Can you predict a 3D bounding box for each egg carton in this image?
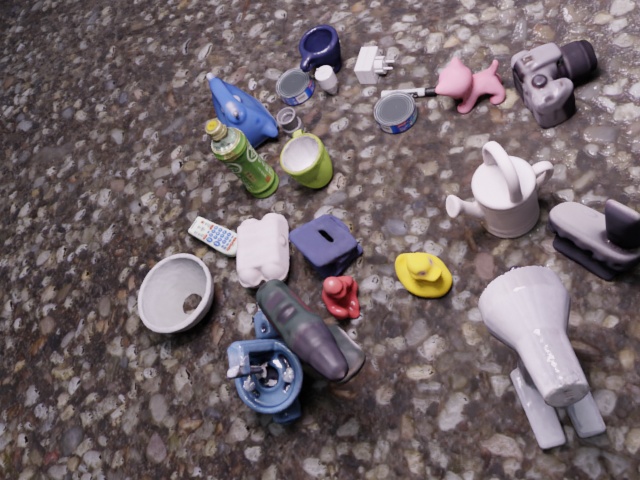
[{"bbox_3d":[-0.110,0.021,1.129,0.107,0.070,0.150,-14,60,17],"label":"egg carton"}]

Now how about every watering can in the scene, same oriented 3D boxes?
[{"bbox_3d":[0.293,-0.082,0.931,0.173,0.195,0.100,-45,56,-3],"label":"watering can"}]

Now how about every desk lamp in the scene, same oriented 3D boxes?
[{"bbox_3d":[0.311,0.163,0.789,0.118,0.214,0.203,-23,58,12],"label":"desk lamp"}]

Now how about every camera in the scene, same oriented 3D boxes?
[{"bbox_3d":[0.431,-0.303,1.039,0.136,0.101,0.143,-23,58,11],"label":"camera"}]

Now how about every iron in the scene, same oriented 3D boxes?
[{"bbox_3d":[-0.202,-0.306,1.290,0.118,0.142,0.257,-38,56,2],"label":"iron"}]

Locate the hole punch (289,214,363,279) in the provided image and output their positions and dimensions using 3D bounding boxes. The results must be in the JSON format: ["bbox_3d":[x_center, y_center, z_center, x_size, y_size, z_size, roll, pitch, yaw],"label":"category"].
[{"bbox_3d":[0.010,0.004,1.072,0.101,0.091,0.108,-45,56,-3],"label":"hole punch"}]

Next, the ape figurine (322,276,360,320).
[{"bbox_3d":[0.033,0.095,1.016,0.076,0.092,0.078,27,78,32],"label":"ape figurine"}]

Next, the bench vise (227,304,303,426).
[{"bbox_3d":[-0.106,0.191,0.951,0.121,0.220,0.207,-32,57,6],"label":"bench vise"}]

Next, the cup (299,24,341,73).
[{"bbox_3d":[0.004,-0.405,1.278,0.091,0.095,0.118,24,76,31],"label":"cup"}]

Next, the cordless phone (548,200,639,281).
[{"bbox_3d":[0.417,-0.030,0.857,0.147,0.185,0.094,34,82,33],"label":"cordless phone"}]

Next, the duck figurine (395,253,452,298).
[{"bbox_3d":[0.171,0.049,0.983,0.104,0.086,0.077,29,79,32],"label":"duck figurine"}]

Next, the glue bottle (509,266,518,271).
[{"bbox_3d":[0.300,0.076,0.861,0.078,0.174,0.037,-19,59,14],"label":"glue bottle"}]

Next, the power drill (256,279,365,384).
[{"bbox_3d":[-0.004,0.162,0.928,0.075,0.209,0.228,-46,57,-4],"label":"power drill"}]

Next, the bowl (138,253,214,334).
[{"bbox_3d":[-0.276,0.116,1.149,0.167,0.075,0.167,-10,62,19],"label":"bowl"}]

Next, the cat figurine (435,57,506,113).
[{"bbox_3d":[0.283,-0.305,1.093,0.127,0.118,0.067,-17,60,15],"label":"cat figurine"}]
